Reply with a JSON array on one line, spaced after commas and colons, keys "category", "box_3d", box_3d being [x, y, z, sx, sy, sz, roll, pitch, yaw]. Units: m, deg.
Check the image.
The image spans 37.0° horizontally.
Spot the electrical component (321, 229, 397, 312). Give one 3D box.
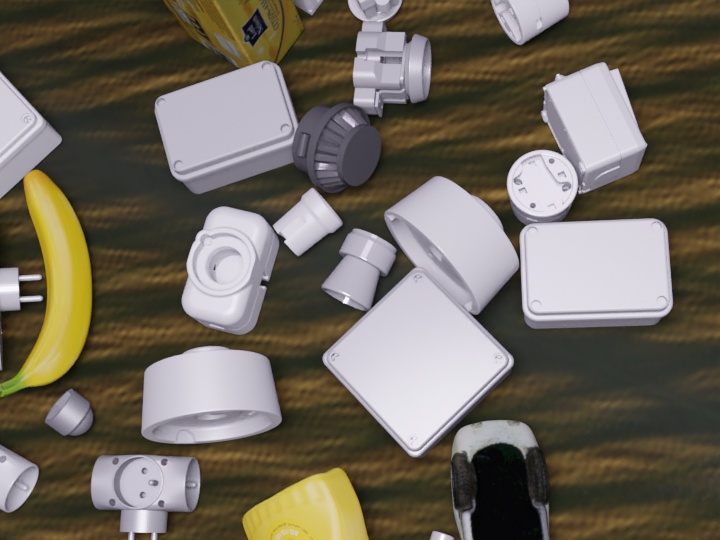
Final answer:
[{"category": "electrical component", "box_3d": [0.000, 0.000, 0.878, 0.045, 0.045, 0.055, 24, 81, 13]}]

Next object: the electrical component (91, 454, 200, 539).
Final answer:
[{"category": "electrical component", "box_3d": [-0.172, 0.188, 0.857, 0.077, 0.044, 0.079, 0, 76, 8]}]

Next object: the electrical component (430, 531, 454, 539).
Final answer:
[{"category": "electrical component", "box_3d": [0.055, 0.231, 0.817, 0.048, 0.048, 0.062, 16, 73, 11]}]

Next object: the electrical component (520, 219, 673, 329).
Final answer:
[{"category": "electrical component", "box_3d": [0.184, 0.003, 0.846, 0.113, 0.057, 0.078, -2, 76, 7]}]

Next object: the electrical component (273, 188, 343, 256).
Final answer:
[{"category": "electrical component", "box_3d": [-0.044, -0.039, 0.897, 0.046, 0.040, 0.040, -40, 75, 3]}]

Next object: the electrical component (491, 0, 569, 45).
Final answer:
[{"category": "electrical component", "box_3d": [0.144, -0.226, 0.909, 0.047, 0.055, 0.055, -29, 74, -3]}]

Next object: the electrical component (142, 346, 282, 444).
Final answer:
[{"category": "electrical component", "box_3d": [-0.118, 0.094, 0.842, 0.108, 0.108, 0.060, -10, 70, 5]}]

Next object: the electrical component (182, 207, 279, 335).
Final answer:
[{"category": "electrical component", "box_3d": [-0.107, 0.000, 0.886, 0.054, 0.059, 0.095, 13, 79, 11]}]

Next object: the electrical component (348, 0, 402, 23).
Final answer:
[{"category": "electrical component", "box_3d": [0.011, -0.243, 0.930, 0.048, 0.055, 0.066, -26, 75, 1]}]

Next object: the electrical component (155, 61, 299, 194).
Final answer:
[{"category": "electrical component", "box_3d": [-0.110, -0.121, 0.916, 0.113, 0.057, 0.078, -18, 75, 3]}]

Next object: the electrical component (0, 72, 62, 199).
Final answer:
[{"category": "electrical component", "box_3d": [-0.342, -0.122, 0.948, 0.109, 0.056, 0.108, -44, 75, -4]}]

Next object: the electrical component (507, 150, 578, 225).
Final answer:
[{"category": "electrical component", "box_3d": [0.147, -0.063, 0.872, 0.055, 0.047, 0.055, -2, 76, 7]}]

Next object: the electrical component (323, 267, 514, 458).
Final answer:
[{"category": "electrical component", "box_3d": [0.047, 0.074, 0.848, 0.109, 0.056, 0.108, -43, 75, -4]}]

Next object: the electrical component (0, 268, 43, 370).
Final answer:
[{"category": "electrical component", "box_3d": [-0.308, 0.017, 0.914, 0.074, 0.052, 0.138, -3, 75, -16]}]

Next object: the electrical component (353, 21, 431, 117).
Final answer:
[{"category": "electrical component", "box_3d": [0.029, -0.170, 0.910, 0.057, 0.058, 0.078, 4, 77, 12]}]

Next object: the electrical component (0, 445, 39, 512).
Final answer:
[{"category": "electrical component", "box_3d": [-0.317, 0.177, 0.879, 0.077, 0.044, 0.079, 26, 81, 13]}]

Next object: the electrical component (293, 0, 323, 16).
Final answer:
[{"category": "electrical component", "box_3d": [-0.039, -0.318, 0.951, 0.089, 0.061, 0.150, 34, 83, 14]}]

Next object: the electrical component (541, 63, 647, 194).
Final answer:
[{"category": "electrical component", "box_3d": [0.189, -0.121, 0.873, 0.061, 0.061, 0.096, -23, 74, 2]}]

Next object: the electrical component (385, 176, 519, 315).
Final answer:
[{"category": "electrical component", "box_3d": [0.078, -0.025, 0.844, 0.060, 0.108, 0.108, -42, 75, -9]}]
